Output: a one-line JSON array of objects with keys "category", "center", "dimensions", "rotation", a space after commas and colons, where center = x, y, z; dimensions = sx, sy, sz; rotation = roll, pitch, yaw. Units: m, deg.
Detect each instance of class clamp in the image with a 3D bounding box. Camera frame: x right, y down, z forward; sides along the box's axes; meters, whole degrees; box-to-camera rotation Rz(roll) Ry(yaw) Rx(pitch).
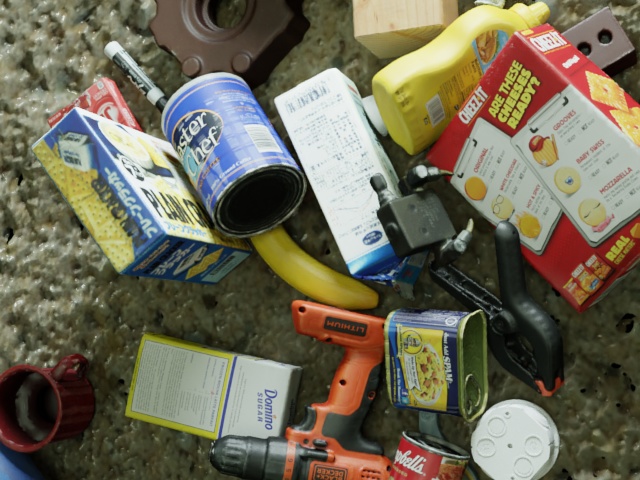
[{"category": "clamp", "center": [0.173, 0.071, 1.023], "dimensions": [0.120, 0.039, 0.171], "rotation": [-20, 94, 57]}]

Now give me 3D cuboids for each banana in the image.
[{"category": "banana", "center": [-0.023, 0.011, 1.110], "dimensions": [0.070, 0.037, 0.198], "rotation": [-44, 74, 14]}]

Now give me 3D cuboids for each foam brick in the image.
[{"category": "foam brick", "center": [0.254, -0.176, 1.017], "dimensions": [0.078, 0.051, 0.053], "rotation": [-31, 76, 15]}]

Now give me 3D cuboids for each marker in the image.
[{"category": "marker", "center": [-0.198, -0.177, 1.196], "dimensions": [0.020, 0.020, 0.121], "rotation": [-47, 73, 11]}]

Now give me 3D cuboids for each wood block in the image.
[{"category": "wood block", "center": [0.084, -0.298, 1.067], "dimensions": [0.090, 0.090, 0.206], "rotation": [-5, 84, 19]}]

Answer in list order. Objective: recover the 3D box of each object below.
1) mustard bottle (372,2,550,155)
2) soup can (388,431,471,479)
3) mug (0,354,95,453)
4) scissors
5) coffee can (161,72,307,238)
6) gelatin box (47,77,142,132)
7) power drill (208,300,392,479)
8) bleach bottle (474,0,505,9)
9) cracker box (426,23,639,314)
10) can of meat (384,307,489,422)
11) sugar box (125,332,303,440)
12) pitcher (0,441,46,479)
[{"category": "mustard bottle", "center": [0.143, -0.170, 1.027], "dimensions": [0.191, 0.096, 0.058], "rotation": [-36, 47, -8]}, {"category": "soup can", "center": [0.096, 0.242, 1.016], "dimensions": [0.069, 0.068, 0.102], "rotation": [19, 92, 20]}, {"category": "mug", "center": [-0.295, 0.172, 1.171], "dimensions": [0.093, 0.081, 0.117], "rotation": [37, 99, 18]}, {"category": "scissors", "center": [0.125, 0.185, 1.056], "dimensions": [0.096, 0.016, 0.202], "rotation": [13, 91, 19]}, {"category": "coffee can", "center": [-0.089, -0.087, 1.086], "dimensions": [0.103, 0.102, 0.140], "rotation": [-40, 57, 13]}, {"category": "gelatin box", "center": [-0.255, -0.128, 1.207], "dimensions": [0.089, 0.030, 0.073], "rotation": [-34, 76, 15]}, {"category": "power drill", "center": [-0.007, 0.158, 1.056], "dimensions": [0.184, 0.057, 0.187], "rotation": [10, 90, -7]}, {"category": "bleach bottle", "center": [0.203, -0.351, 1.045], "dimensions": [0.103, 0.068, 0.251], "rotation": [14, 93, 21]}, {"category": "cracker box", "center": [0.225, -0.066, 0.979], "dimensions": [0.214, 0.071, 0.164], "rotation": [48, 131, 17]}, {"category": "can of meat", "center": [0.110, 0.116, 1.016], "dimensions": [0.084, 0.057, 0.102], "rotation": [3, 101, 31]}, {"category": "sugar box", "center": [-0.112, 0.161, 1.127], "dimensions": [0.176, 0.048, 0.093], "rotation": [12, 89, 17]}, {"category": "pitcher", "center": [-0.332, 0.306, 1.146], "dimensions": [0.149, 0.144, 0.243], "rotation": [-45, 71, 13]}]
